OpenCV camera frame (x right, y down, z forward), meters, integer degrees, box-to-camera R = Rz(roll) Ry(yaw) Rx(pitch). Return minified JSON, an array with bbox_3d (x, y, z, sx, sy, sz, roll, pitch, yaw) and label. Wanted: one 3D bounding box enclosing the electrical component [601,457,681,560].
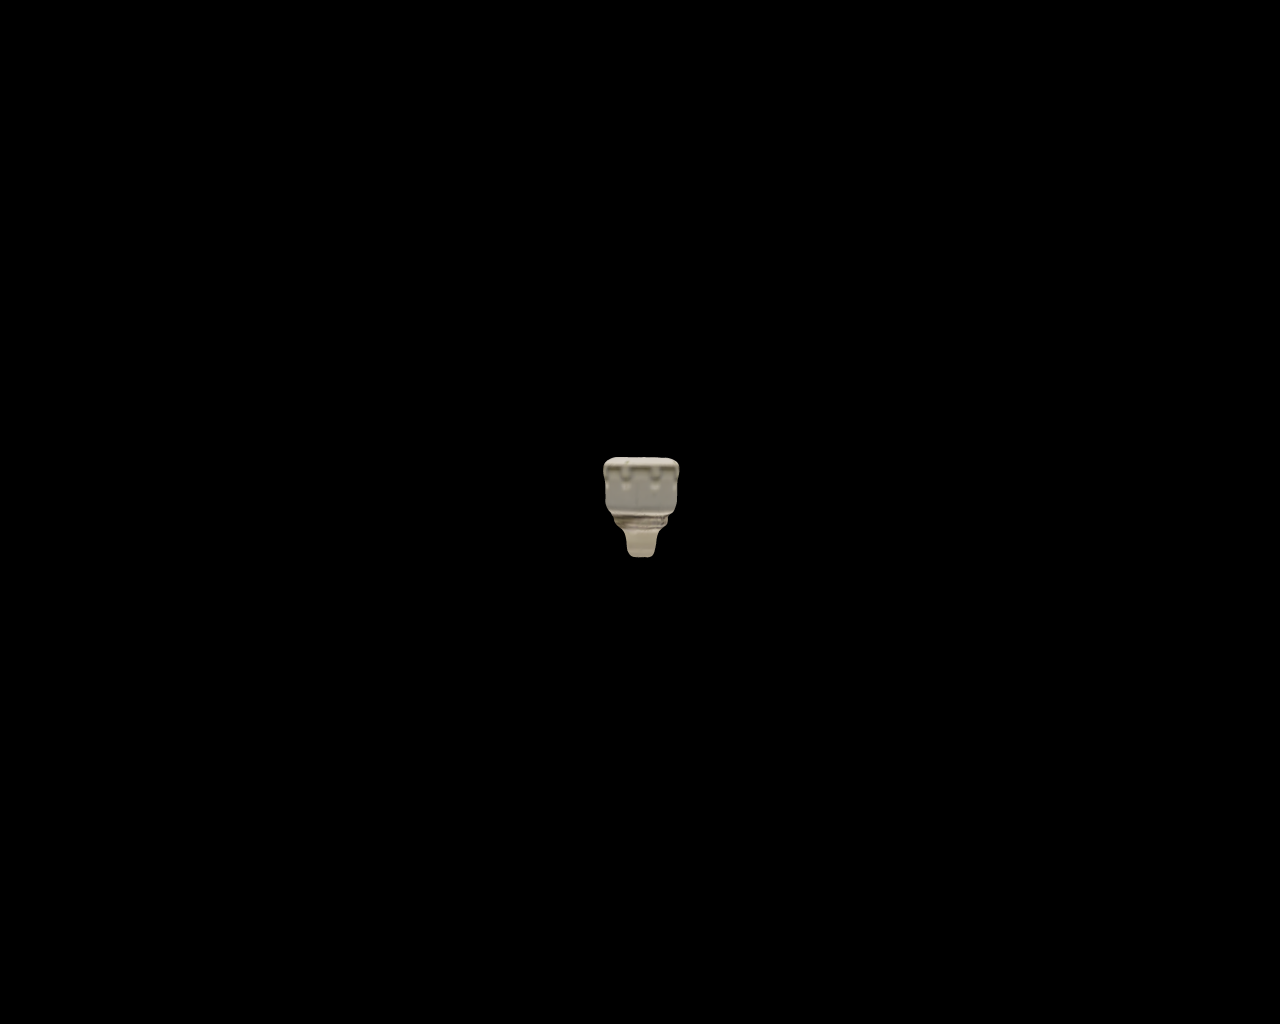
[{"bbox_3d":[0.001,-0.003,0.650,0.048,0.062,0.048,0,2,0],"label":"electrical component"}]
